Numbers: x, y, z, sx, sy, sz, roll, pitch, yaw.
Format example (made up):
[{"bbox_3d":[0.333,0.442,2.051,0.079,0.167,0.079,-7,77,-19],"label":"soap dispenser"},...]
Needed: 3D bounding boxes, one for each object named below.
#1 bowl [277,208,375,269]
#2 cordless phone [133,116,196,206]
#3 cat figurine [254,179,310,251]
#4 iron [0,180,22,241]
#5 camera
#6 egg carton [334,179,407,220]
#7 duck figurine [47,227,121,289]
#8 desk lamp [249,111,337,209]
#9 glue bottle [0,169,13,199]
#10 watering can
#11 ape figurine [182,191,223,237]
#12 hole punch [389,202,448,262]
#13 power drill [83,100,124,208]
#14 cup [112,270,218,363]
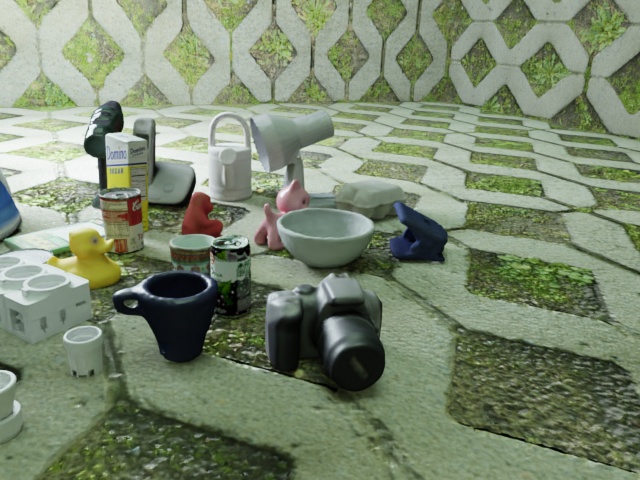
[{"bbox_3d":[0.009,0.003,0.973,0.167,0.075,0.167,2,20,-1],"label":"bowl"},{"bbox_3d":[-0.343,-0.169,1.236,0.147,0.185,0.094,6,21,10],"label":"cordless phone"},{"bbox_3d":[-0.063,-0.055,1.060,0.067,0.118,0.128,16,24,32],"label":"cat figurine"},{"bbox_3d":[-0.610,-0.069,0.993,0.118,0.141,0.258,4,20,4],"label":"iron"},{"bbox_3d":[0.013,0.104,0.660,0.143,0.101,0.136,-2,21,-11],"label":"camera"},{"bbox_3d":[0.109,-0.086,1.238,0.151,0.069,0.107,-16,27,-41],"label":"egg carton"},{"bbox_3d":[-0.354,0.023,0.856,0.105,0.086,0.077,-2,21,-13],"label":"duck figurine"},{"bbox_3d":[-0.049,-0.170,1.237,0.204,0.214,0.117,-5,21,-19],"label":"desk lamp"},{"bbox_3d":[-0.646,-0.129,1.107,0.078,0.173,0.037,-4,21,-17],"label":"glue bottle"},{"bbox_3d":[-0.203,-0.192,1.306,0.101,0.194,0.172,-8,23,-26],"label":"watering can"},{"bbox_3d":[-0.216,-0.043,1.047,0.076,0.092,0.077,-8,23,-27],"label":"ape figurine"},{"bbox_3d":[0.179,-0.018,1.029,0.101,0.091,0.108,2,20,-1],"label":"hole punch"},{"bbox_3d":[-0.452,-0.181,1.223,0.076,0.208,0.229,-2,21,-11],"label":"power drill"},{"bbox_3d":[-0.178,0.095,0.670,0.118,0.095,0.091,-3,21,-16],"label":"cup"}]
